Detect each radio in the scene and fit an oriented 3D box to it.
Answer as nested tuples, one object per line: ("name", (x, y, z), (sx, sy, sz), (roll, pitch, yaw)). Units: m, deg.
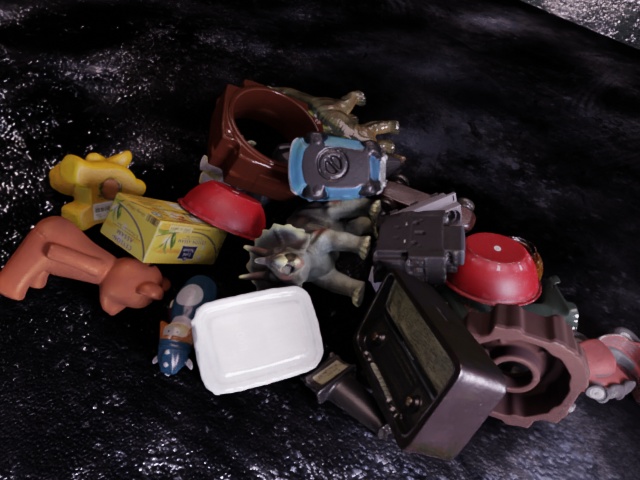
("radio", (0.120, 0.146, 0.664), (0.073, 0.131, 0.230), (22, 17, -20))

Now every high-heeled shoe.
("high-heeled shoe", (0.029, -0.164, 1.100), (0.249, 0.086, 0.145), (-14, 52, -10))

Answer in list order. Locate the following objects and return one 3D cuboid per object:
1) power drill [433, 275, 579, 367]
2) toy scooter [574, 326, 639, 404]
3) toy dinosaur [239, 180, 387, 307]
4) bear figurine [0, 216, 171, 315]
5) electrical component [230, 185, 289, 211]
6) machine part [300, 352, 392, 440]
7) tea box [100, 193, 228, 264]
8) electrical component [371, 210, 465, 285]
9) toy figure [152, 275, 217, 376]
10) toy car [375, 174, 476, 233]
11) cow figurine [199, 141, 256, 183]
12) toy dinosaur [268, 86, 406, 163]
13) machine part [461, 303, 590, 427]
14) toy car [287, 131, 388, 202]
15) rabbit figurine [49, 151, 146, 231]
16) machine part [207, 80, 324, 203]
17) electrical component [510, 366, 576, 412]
("power drill", (0.283, 0.095, 0.853), (0.207, 0.085, 0.232), (6, 37, -13))
("toy scooter", (0.425, 0.191, 0.771), (0.184, 0.075, 0.135), (-3, 41, -24))
("toy dinosaur", (0.000, -0.010, 0.896), (0.192, 0.131, 0.405), (10, 30, 9))
("bear figurine", (-0.322, 0.056, 0.759), (0.196, 0.132, 0.120), (35, 1, -14))
("electrical component", (-0.117, -0.089, 0.997), (0.119, 0.047, 0.075), (-14, 43, -46))
("machine part", (0.045, 0.204, 0.698), (0.139, 0.039, 0.084), (32, 35, 28))
("tea box", (-0.230, -0.013, 0.819), (0.098, 0.068, 0.169), (30, 10, 24))
("electrical component", (0.148, 0.009, 0.802), (0.134, 0.058, 0.115), (-1, 42, 13))
("toy figure", (-0.187, 0.114, 0.743), (0.064, 0.057, 0.154), (-19, 33, 25))
("toy car", (0.203, -0.064, 1.052), (0.202, 0.053, 0.089), (21, 60, 16))
("cow figurine", (-0.169, -0.160, 1.076), (0.098, 0.068, 0.167), (20, 42, 3))
("toy dinosaur", (0.020, -0.274, 1.236), (0.198, 0.104, 0.472), (-21, 43, -29))
("machine part", (0.248, 0.162, 0.692), (0.179, 0.179, 0.056), (17, 36, 9))
("toy car", (0.026, -0.117, 0.884), (0.162, 0.109, 0.103), (0, 3, -6))
("rabbit figurine", (-0.394, -0.106, 0.930), (0.173, 0.121, 0.162), (14, 31, 36))
("machine part", (-0.093, -0.180, 0.969), (0.201, 0.087, 0.201), (16, 50, -24))
("electrical component", (0.314, 0.196, 0.743), (0.094, 0.063, 0.021), (34, 43, 25))
